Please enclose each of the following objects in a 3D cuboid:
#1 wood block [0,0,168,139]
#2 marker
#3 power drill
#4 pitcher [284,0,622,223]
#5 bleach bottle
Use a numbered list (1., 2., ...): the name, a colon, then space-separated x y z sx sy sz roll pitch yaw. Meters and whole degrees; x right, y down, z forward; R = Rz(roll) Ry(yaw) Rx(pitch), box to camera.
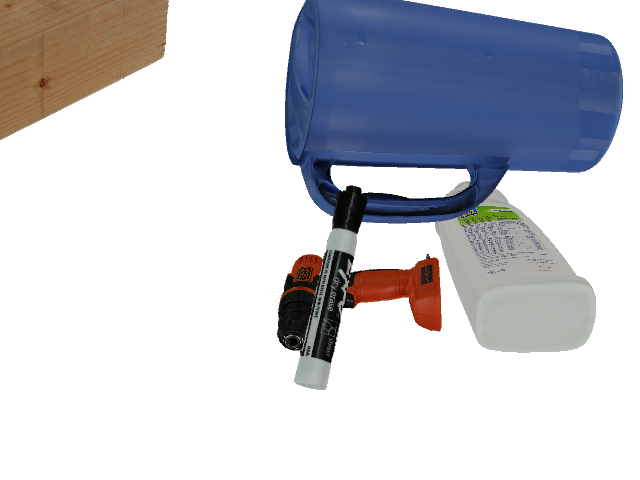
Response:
1. wood block: -0.233 -0.178 0.924 0.090 0.091 0.205 30 42 21
2. marker: 0.007 0.026 0.619 0.020 0.121 0.020 12 -14 3
3. power drill: 0.046 0.070 1.237 0.188 0.057 0.184 0 27 7
4. pitcher: 0.096 -0.103 0.806 0.242 0.149 0.145 4 32 -11
5. bleach bottle: 0.164 0.008 0.966 0.102 0.068 0.251 -1 26 -3
